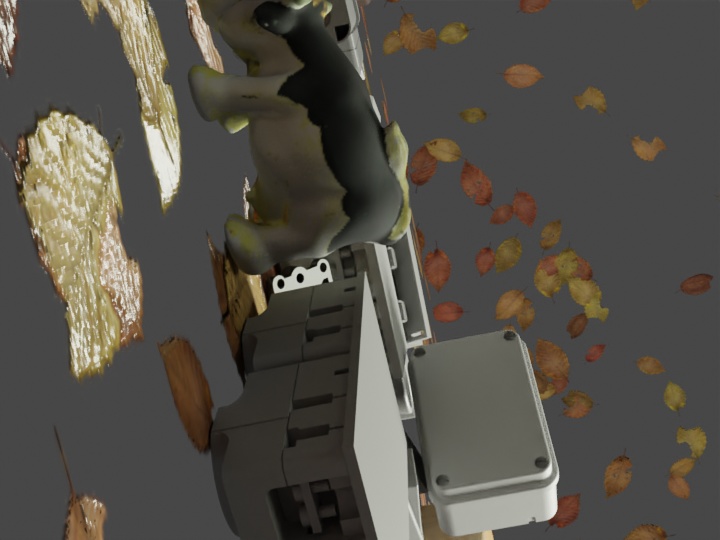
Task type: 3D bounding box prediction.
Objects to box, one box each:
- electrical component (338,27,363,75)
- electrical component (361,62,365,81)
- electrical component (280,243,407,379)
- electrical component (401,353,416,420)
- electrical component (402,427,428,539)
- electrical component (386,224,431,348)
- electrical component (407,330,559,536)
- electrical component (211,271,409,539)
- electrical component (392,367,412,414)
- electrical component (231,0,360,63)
[{"bbox_3d":[-0.032,-0.184,0.892,0.096,0.062,0.061,-85,163,-70],"label":"electrical component"},{"bbox_3d":[-0.027,-0.189,0.983,0.066,0.055,0.048,66,13,-64],"label":"electrical component"},{"bbox_3d":[-0.016,-0.007,0.689,0.089,0.062,0.150,-62,140,-81],"label":"electrical component"},{"bbox_3d":[0.017,0.090,0.888,0.075,0.047,0.083,-85,163,-70],"label":"electrical component"},{"bbox_3d":[0.005,0.123,0.645,0.096,0.061,0.061,71,9,-51],"label":"electrical component"},{"bbox_3d":[0.000,0.000,0.790,0.063,0.079,0.121,10,65,-53],"label":"electrical component"},{"bbox_3d":[0.076,0.100,0.676,0.057,0.078,0.113,76,5,-49],"label":"electrical component"},{"bbox_3d":[-0.017,0.086,0.500,0.186,0.060,0.105,-85,163,-70],"label":"electrical component"},{"bbox_3d":[0.006,0.084,0.754,0.045,0.055,0.045,-12,90,-84],"label":"electrical component"},{"bbox_3d":[-0.049,-0.191,0.659,0.057,0.078,0.113,-78,156,-69],"label":"electrical component"}]
